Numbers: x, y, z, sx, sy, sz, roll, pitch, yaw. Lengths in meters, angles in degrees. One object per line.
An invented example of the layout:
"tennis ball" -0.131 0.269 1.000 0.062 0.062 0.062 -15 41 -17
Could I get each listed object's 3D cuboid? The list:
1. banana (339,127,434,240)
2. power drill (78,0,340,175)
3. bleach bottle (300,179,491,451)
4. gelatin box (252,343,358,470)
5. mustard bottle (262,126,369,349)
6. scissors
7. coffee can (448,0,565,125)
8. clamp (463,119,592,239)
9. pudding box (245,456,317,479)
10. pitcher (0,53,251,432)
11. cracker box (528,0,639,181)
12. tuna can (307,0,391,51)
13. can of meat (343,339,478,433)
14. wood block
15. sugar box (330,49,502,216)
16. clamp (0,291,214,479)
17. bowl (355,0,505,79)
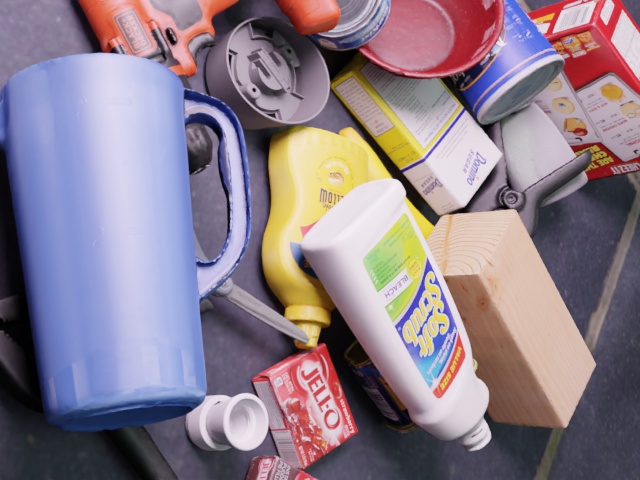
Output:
"banana" 0.080 -0.029 1.051 0.197 0.037 0.069 42 28 -32
"power drill" -0.081 -0.167 0.862 0.187 0.057 0.184 -29 95 -16
"bleach bottle" 0.085 0.076 0.928 0.102 0.068 0.250 -44 112 -30
"gelatin box" -0.012 0.145 0.932 0.073 0.030 0.089 -26 100 -42
"mustard bottle" -0.006 0.001 0.947 0.096 0.058 0.191 17 71 -38
"scissors" -0.089 0.017 0.876 0.201 0.016 0.096 21 52 -34
"coffee can" 0.165 -0.203 1.082 0.102 0.103 0.140 -22 73 -43
"clamp" 0.193 -0.053 1.124 0.120 0.039 0.171 34 87 10
"pudding box" -0.031 0.249 0.888 0.090 0.039 0.113 37 59 -32
"pitcher" -0.136 0.003 0.741 0.144 0.149 0.243 17 59 -59
"cracker box" 0.300 -0.167 1.191 0.213 0.164 0.072 44 57 -27
"tuna can" 0.018 -0.213 0.942 0.033 0.086 0.086 33 54 -73
"can of meat" 0.083 0.113 0.994 0.102 0.058 0.084 -41 109 -17
"wood block" 0.179 0.080 1.041 0.090 0.090 0.206 -53 123 -34
"sugar box" 0.097 -0.118 1.058 0.176 0.048 0.093 51 53 -13
"clamp" -0.169 0.100 0.790 0.209 0.036 0.164 19 64 -40
"bowl" 0.089 -0.210 1.002 0.162 0.055 0.162 2 68 -6
